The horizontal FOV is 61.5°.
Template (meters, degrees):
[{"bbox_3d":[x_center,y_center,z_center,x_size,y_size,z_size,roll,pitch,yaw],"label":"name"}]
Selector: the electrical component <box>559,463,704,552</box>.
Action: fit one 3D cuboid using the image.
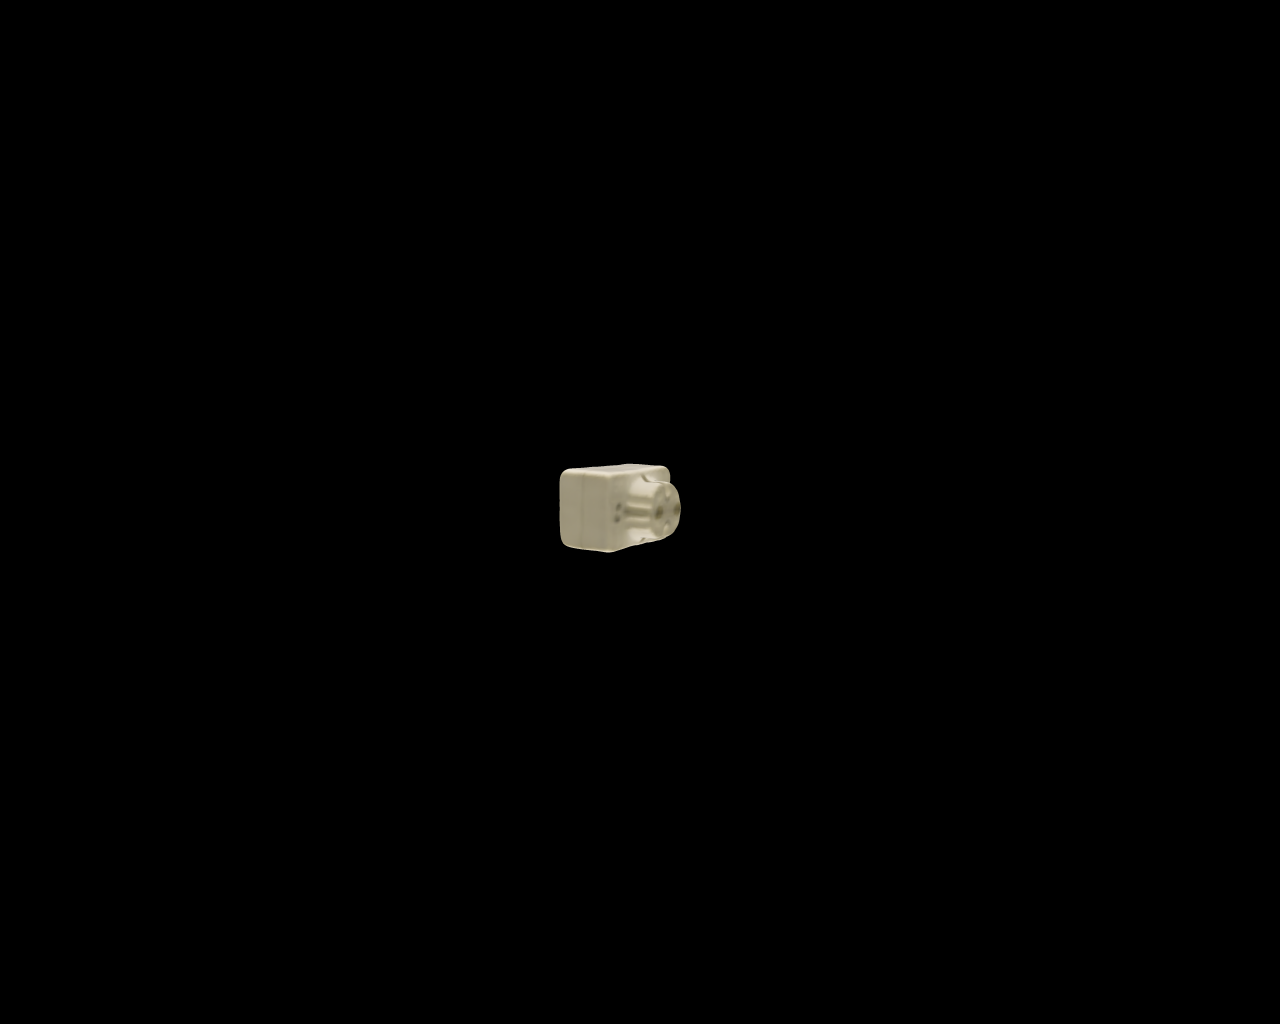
[{"bbox_3d":[0.001,-0.003,0.650,0.077,0.047,0.066,5,9,35],"label":"electrical component"}]
